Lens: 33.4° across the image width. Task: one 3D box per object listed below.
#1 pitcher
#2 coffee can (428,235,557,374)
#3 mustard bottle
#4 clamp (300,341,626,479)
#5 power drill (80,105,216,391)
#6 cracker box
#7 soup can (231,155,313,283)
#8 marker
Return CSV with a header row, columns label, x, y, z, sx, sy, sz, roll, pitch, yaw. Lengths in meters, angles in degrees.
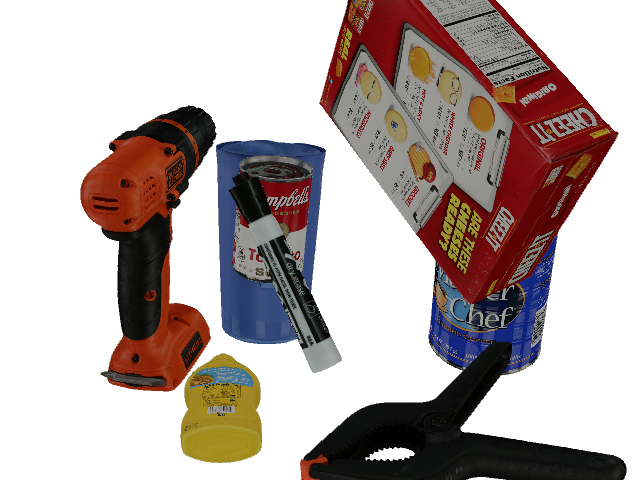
label,x,y,z,sx,sy,sz,roll,pitch,yaw
pitcher,-0.064,0.001,1.305,0.145,0.243,0.148,12,16,37
coffee can,0.150,0.032,0.934,0.103,0.140,0.103,1,32,-1
mustard bottle,-0.123,0.199,1.338,0.096,0.058,0.191,-2,26,-3
clamp,0.084,0.135,0.753,0.209,0.036,0.165,-9,29,-11
power drill,-0.120,0.003,0.801,0.057,0.188,0.184,5,23,15
cracker box,0.094,-0.089,0.762,0.072,0.214,0.164,-22,-28,-26
soup can,-0.045,-0.020,0.980,0.068,0.102,0.068,5,22,-2
marker,-0.021,0.017,0.609,0.020,0.121,0.020,-25,0,0
